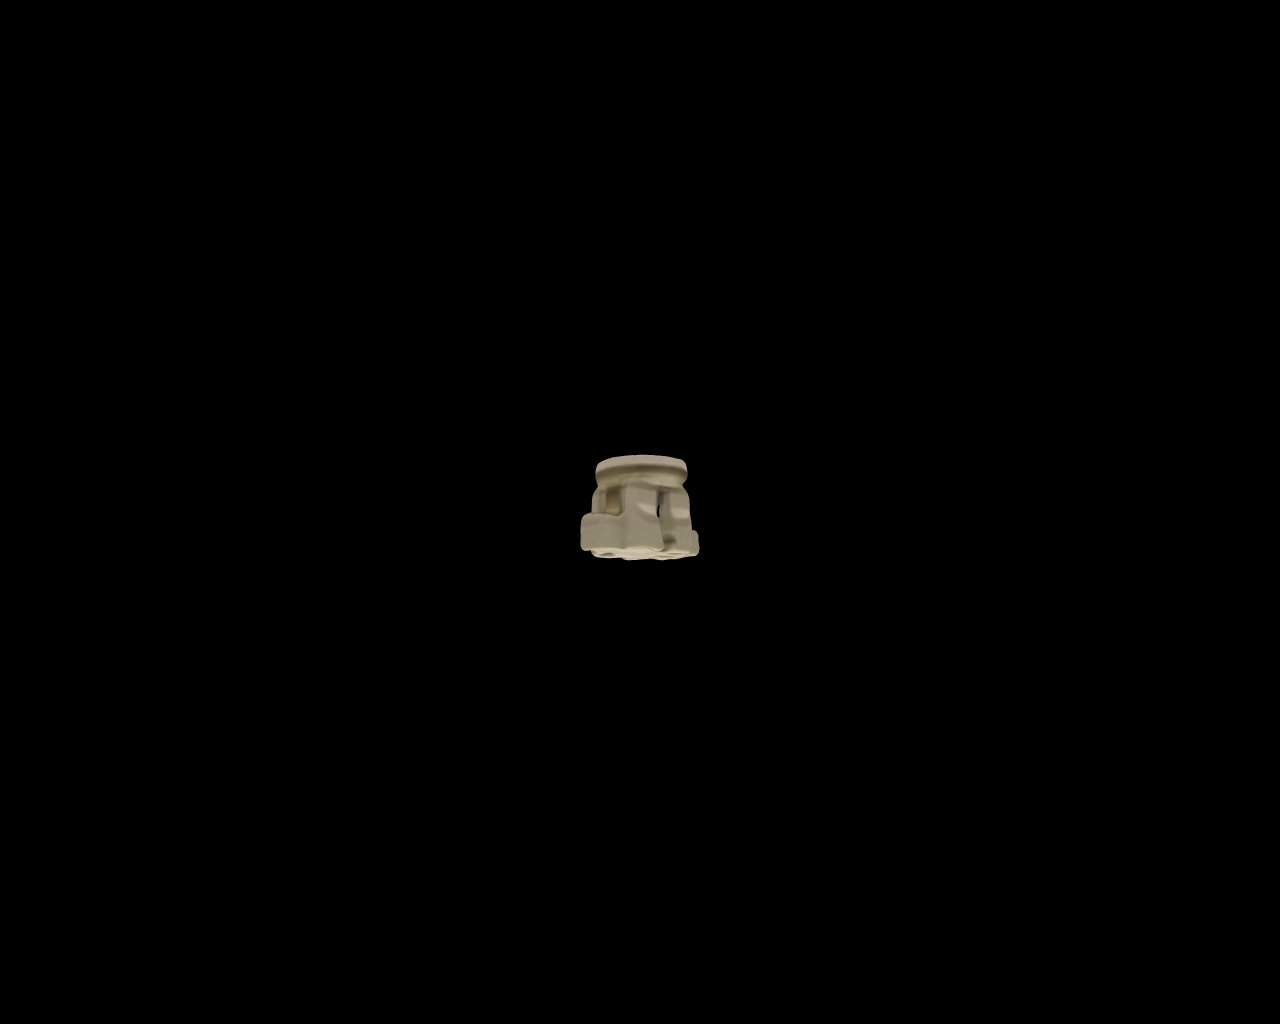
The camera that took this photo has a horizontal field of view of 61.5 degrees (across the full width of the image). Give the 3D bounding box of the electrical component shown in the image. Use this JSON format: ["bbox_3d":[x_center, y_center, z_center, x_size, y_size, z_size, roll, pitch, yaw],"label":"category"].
[{"bbox_3d":[0.001,-0.003,0.650,0.078,0.057,0.058,8,-13,-39],"label":"electrical component"}]
